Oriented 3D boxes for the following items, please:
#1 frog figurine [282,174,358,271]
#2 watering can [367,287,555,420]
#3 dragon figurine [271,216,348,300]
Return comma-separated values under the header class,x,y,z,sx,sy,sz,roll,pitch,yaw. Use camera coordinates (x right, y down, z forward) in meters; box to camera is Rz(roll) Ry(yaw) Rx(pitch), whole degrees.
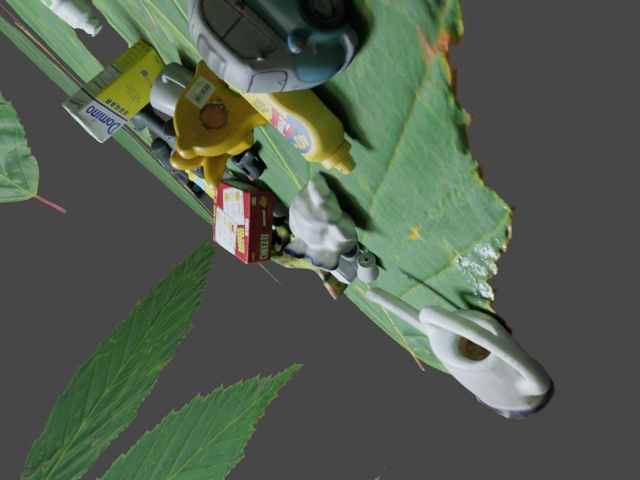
class,x,y,z,sx,sy,sz,roll,pitch,yaw
frog figurine,0.003,-0.043,0.858,0.139,0.123,0.156,39,135,47
watering can,0.231,0.172,0.841,0.221,0.105,0.349,46,167,-28
dragon figurine,-0.057,0.038,1.340,0.240,0.122,0.415,38,-179,-33
